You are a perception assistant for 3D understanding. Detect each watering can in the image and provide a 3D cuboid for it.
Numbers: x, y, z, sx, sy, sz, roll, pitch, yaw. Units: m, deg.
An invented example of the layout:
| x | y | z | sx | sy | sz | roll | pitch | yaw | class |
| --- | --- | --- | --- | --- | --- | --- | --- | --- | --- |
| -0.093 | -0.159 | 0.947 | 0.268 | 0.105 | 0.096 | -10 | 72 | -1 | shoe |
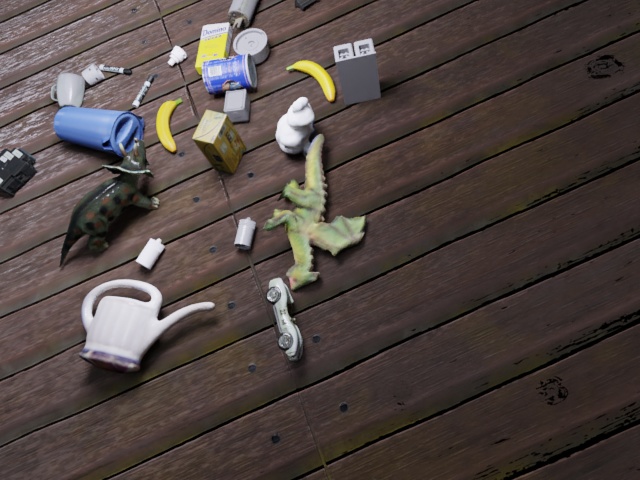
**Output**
| x | y | z | sx | sy | sz | roll | pitch | yaw | class |
| --- | --- | --- | --- | --- | --- | --- | --- | --- | --- |
| -0.442 | 0.214 | 1.259 | 0.348 | 0.102 | 0.228 | 8 | 69 | 14 | watering can |

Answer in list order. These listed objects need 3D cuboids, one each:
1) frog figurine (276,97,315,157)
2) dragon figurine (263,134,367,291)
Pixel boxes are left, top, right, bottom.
| x | y | z | sx | sy | sz | roll | pitch | yaw | class |
| --- | --- | --- | --- | --- | --- | --- | --- | --- | --- |
| -0.070 | -0.312 | 1.396 | 0.123 | 0.157 | 0.139 | 15 | 71 | 18 | frog figurine |
| 0.004 | -0.067 | 1.323 | 0.243 | 0.120 | 0.415 | 28 | 75 | 3 | dragon figurine |
